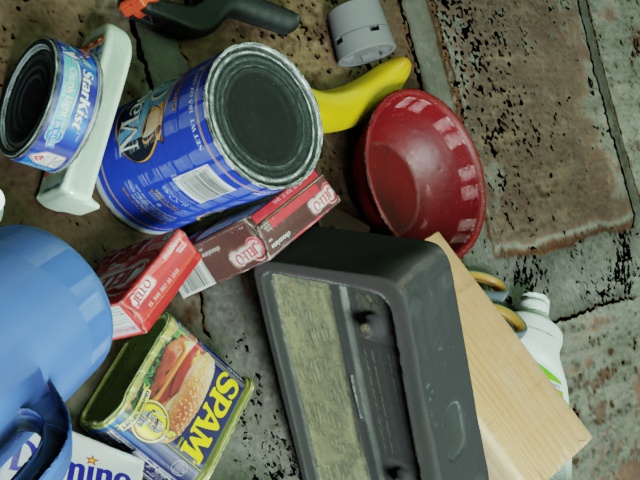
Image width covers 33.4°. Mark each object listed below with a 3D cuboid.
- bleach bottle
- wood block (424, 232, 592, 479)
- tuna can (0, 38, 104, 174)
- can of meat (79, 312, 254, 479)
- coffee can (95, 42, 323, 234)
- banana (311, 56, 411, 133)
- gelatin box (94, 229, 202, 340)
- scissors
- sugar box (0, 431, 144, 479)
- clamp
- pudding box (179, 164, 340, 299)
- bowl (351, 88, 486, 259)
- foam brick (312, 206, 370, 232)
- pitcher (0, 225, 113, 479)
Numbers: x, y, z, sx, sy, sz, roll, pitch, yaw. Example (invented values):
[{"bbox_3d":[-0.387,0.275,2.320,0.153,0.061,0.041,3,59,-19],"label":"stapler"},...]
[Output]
[{"bbox_3d":[0.200,0.170,1.014,0.102,0.068,0.250,27,59,-26],"label":"bleach bottle"},{"bbox_3d":[0.110,0.110,0.868,0.090,0.090,0.206,-29,79,-36],"label":"wood block"},{"bbox_3d":[-0.180,-0.089,0.706,0.033,0.086,0.086,18,66,-38],"label":"tuna can"},{"bbox_3d":[-0.106,0.114,0.741,0.084,0.058,0.102,45,51,-22],"label":"can of meat"},{"bbox_3d":[-0.082,-0.068,0.755,0.102,0.141,0.103,15,68,-41],"label":"coffee can"},{"bbox_3d":[0.017,-0.127,0.929,0.197,0.037,0.070,-11,127,-52],"label":"banana"},{"bbox_3d":[-0.130,0.033,0.716,0.030,0.089,0.073,52,49,-21],"label":"gelatin box"},{"bbox_3d":[0.117,0.064,0.971,0.201,0.016,0.096,-7,47,-46],"label":"scissors"},{"bbox_3d":[-0.156,0.184,0.610,0.093,0.048,0.176,26,31,-20],"label":"sugar box"},{"bbox_3d":[-0.085,-0.200,0.865,0.171,0.039,0.120,-42,102,-39],"label":"clamp"},{"bbox_3d":[-0.052,-0.006,0.787,0.089,0.114,0.039,-39,102,-43],"label":"pudding box"},{"bbox_3d":[0.080,-0.053,0.969,0.161,0.055,0.162,14,69,-41],"label":"bowl"},{"bbox_3d":[-0.006,0.001,0.873,0.078,0.051,0.053,28,60,-36],"label":"foam brick"},{"bbox_3d":[-0.210,0.091,0.568,0.149,0.145,0.242,53,37,-6],"label":"pitcher"}]
